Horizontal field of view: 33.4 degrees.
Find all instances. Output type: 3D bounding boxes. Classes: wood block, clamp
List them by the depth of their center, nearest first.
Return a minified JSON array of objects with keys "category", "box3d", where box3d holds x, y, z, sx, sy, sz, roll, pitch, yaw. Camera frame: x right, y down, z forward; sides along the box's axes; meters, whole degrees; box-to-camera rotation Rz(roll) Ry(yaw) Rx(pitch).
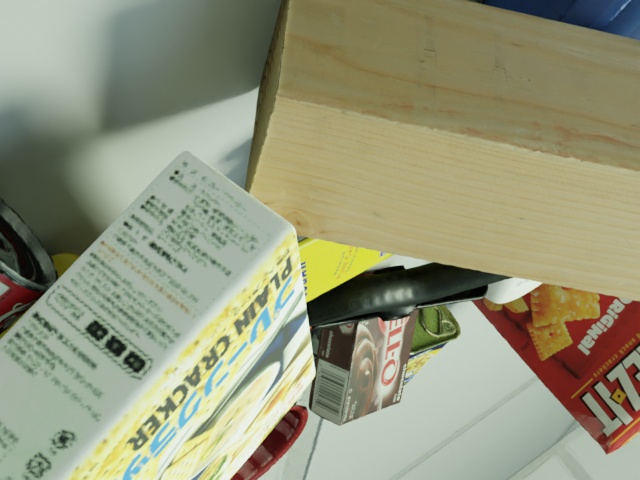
[{"category":"wood block","box3d":[0.075,-0.047,0.497,0.206,0.090,0.091,11,142,-8]},{"category":"clamp","box3d":[0.059,0.034,0.749,0.171,0.039,0.120,-12,164,-16]}]

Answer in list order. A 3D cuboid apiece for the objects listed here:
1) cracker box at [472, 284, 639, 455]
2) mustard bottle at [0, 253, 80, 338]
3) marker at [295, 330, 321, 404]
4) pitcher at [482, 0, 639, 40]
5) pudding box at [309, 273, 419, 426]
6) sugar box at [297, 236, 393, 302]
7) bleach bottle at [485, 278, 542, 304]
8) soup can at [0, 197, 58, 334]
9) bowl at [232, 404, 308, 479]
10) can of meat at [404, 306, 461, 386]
[{"category":"cracker box","box3d":[0.261,0.066,1.001,0.164,0.214,0.072,-49,157,23]},{"category":"mustard bottle","box3d":[-0.126,0.070,0.597,0.096,0.058,0.191,-41,158,0]},{"category":"marker","box3d":[-0.015,0.118,0.924,0.020,0.020,0.121,-22,152,-38]},{"category":"pitcher","box3d":[0.162,-0.130,0.577,0.149,0.145,0.243,21,124,-34]},{"category":"pudding box","box3d":[0.038,0.083,0.855,0.089,0.039,0.113,-8,114,-52]},{"category":"sugar box","box3d":[-0.004,0.001,0.676,0.176,0.048,0.093,-30,158,-26]},{"category":"bleach bottle","box3d":[0.198,-0.055,0.872,0.102,0.068,0.251,-29,154,-36]},{"category":"soup can","box3d":[-0.167,0.027,0.432,0.102,0.068,0.068,-42,158,4]},{"category":"bowl","box3d":[-0.089,0.165,0.849,0.162,0.055,0.162,-33,158,-16]},{"category":"can of meat","box3d":[0.065,0.097,0.963,0.101,0.057,0.084,-11,148,-49]}]
